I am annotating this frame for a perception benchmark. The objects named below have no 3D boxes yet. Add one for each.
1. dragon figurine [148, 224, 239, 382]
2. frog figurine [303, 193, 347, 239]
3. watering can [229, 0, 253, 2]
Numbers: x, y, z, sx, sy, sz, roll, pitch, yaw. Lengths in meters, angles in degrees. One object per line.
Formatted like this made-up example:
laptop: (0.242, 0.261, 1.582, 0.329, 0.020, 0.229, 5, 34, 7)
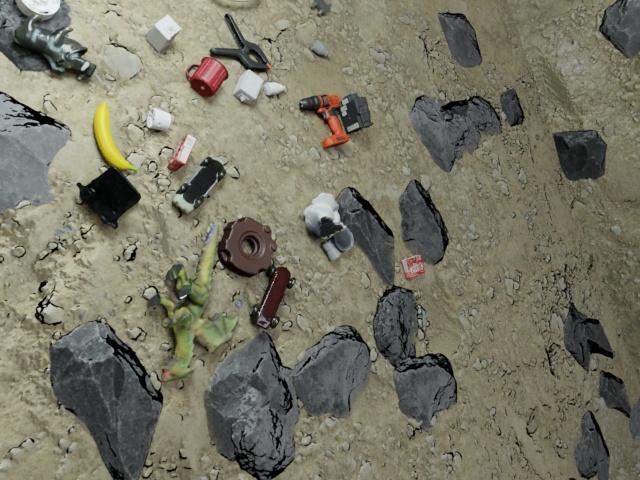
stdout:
dragon figurine: (-0.312, 0.183, 1.383, 0.238, 0.122, 0.418, 54, 52, -37)
frog figurine: (0.005, -0.086, 1.699, 0.137, 0.120, 0.163, 7, 39, -29)
watering can: (-0.247, -0.891, 1.688, 0.352, 0.103, 0.223, -28, 96, -39)
